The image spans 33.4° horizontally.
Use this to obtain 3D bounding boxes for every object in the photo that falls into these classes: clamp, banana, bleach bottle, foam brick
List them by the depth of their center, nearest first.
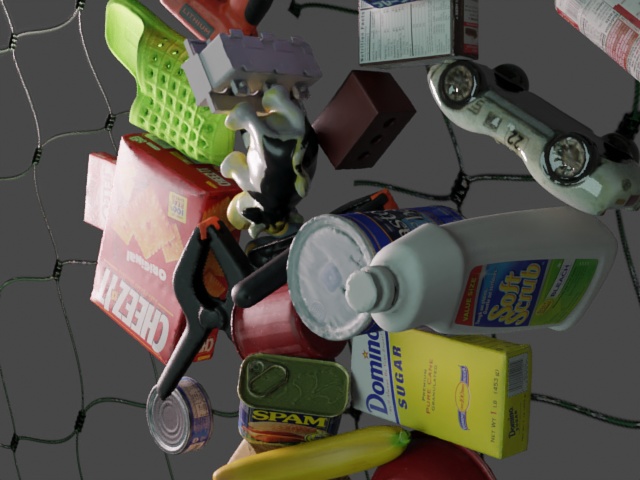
[{"bbox_3d":[0.112,0.030,0.768,0.068,0.250,0.103,45,124,33],"label":"bleach bottle"},{"bbox_3d":[0.039,-0.109,0.970,0.078,0.052,0.051,-52,59,37],"label":"foam brick"},{"bbox_3d":[0.001,0.197,0.974,0.198,0.069,0.037,-19,61,19],"label":"banana"},{"bbox_3d":[-0.007,0.001,1.001,0.039,0.171,0.120,61,-176,-20],"label":"clamp"},{"bbox_3d":[-0.094,0.082,1.093,0.165,0.036,0.210,8,109,19],"label":"clamp"}]

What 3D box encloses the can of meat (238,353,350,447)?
[{"bbox_3d":[-0.027,0.155,1.005,0.084,0.102,0.057,99,177,-55],"label":"can of meat"}]

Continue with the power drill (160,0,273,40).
[{"bbox_3d":[-0.084,-0.286,1.039,0.184,0.057,0.188,44,131,6],"label":"power drill"}]

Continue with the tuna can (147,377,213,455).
[{"bbox_3d":[-0.162,0.202,1.224,0.086,0.033,0.086,6,99,45],"label":"tuna can"}]

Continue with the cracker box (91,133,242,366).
[{"bbox_3d":[-0.172,0.008,1.185,0.164,0.071,0.214,34,118,38],"label":"cracker box"}]

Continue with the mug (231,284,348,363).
[{"bbox_3d":[-0.021,0.092,1.035,0.082,0.093,0.117,-15,100,41],"label":"mug"}]

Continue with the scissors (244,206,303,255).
[{"bbox_3d":[-0.006,0.000,1.054,0.202,0.016,0.096,0,94,46],"label":"scissors"}]

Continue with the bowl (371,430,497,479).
[{"bbox_3d":[0.091,0.254,0.956,0.162,0.055,0.162,7,100,45],"label":"bowl"}]

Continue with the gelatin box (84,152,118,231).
[{"bbox_3d":[-0.251,-0.056,1.289,0.073,0.030,0.089,22,110,42],"label":"gelatin box"}]

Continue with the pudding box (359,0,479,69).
[{"bbox_3d":[0.083,-0.197,0.925,0.114,0.039,0.090,4,97,47],"label":"pudding box"}]

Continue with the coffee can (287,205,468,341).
[{"bbox_3d":[0.057,0.025,0.904,0.103,0.140,0.103,7,99,45],"label":"coffee can"}]

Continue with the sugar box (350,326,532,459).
[{"bbox_3d":[0.102,0.122,0.937,0.177,0.048,0.093,9,101,44],"label":"sugar box"}]

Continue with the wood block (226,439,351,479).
[{"bbox_3d":[-0.065,0.288,1.096,0.091,0.090,0.206,52,128,27],"label":"wood block"}]

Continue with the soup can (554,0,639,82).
[{"bbox_3d":[0.225,-0.161,0.762,0.102,0.068,0.069,50,127,30],"label":"soup can"}]

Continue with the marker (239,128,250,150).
[{"bbox_3d":[-0.087,-0.152,1.118,0.020,0.020,0.121,-33,71,43],"label":"marker"}]
